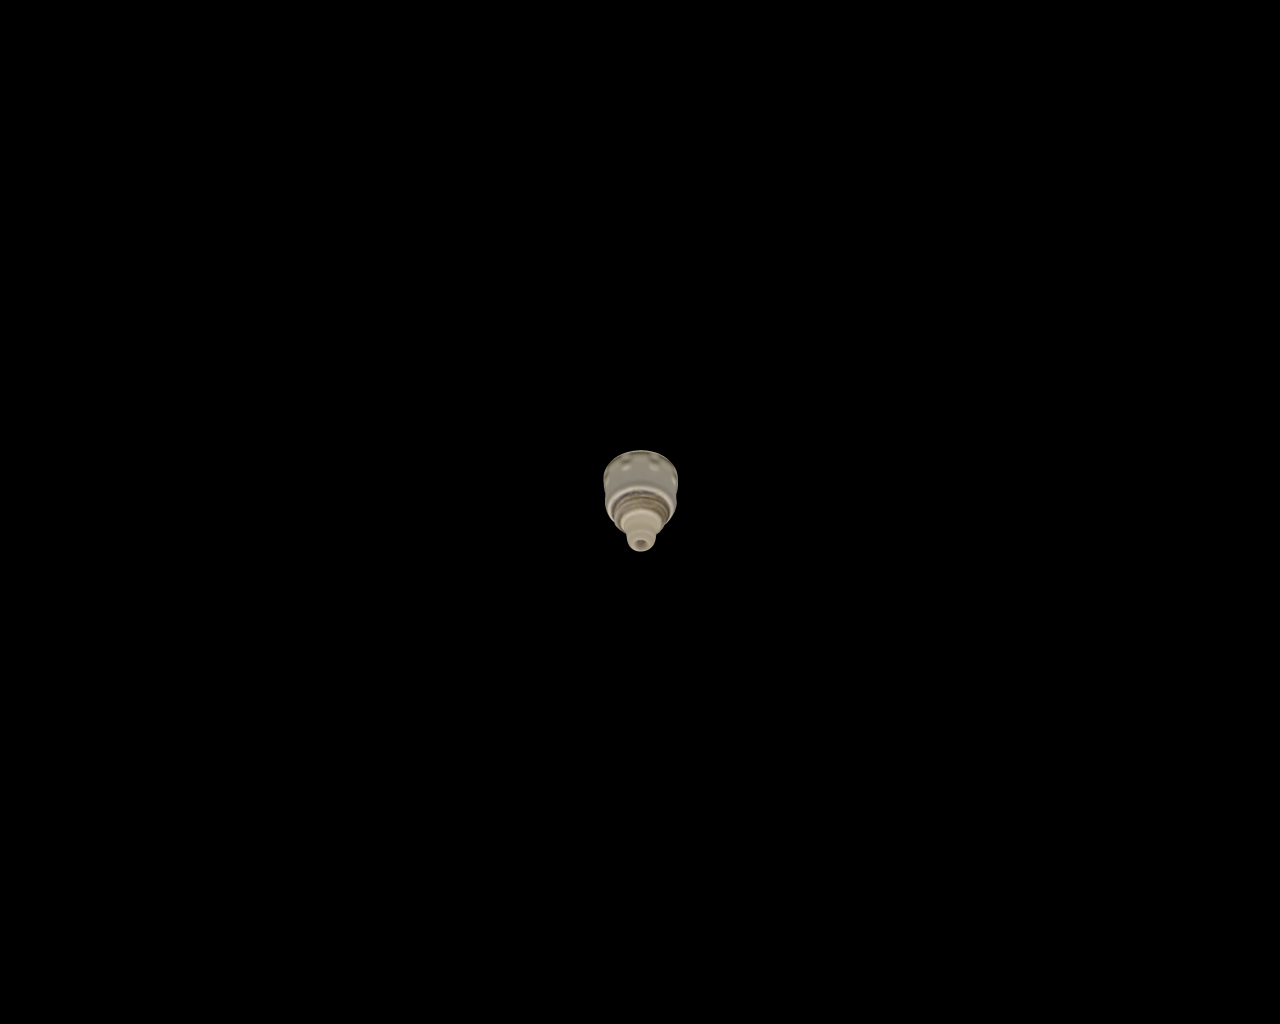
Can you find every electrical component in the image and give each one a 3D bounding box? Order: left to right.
[{"bbox_3d":[0.001,-0.003,0.650,0.048,0.062,0.048,0,-43,0],"label":"electrical component"}]
